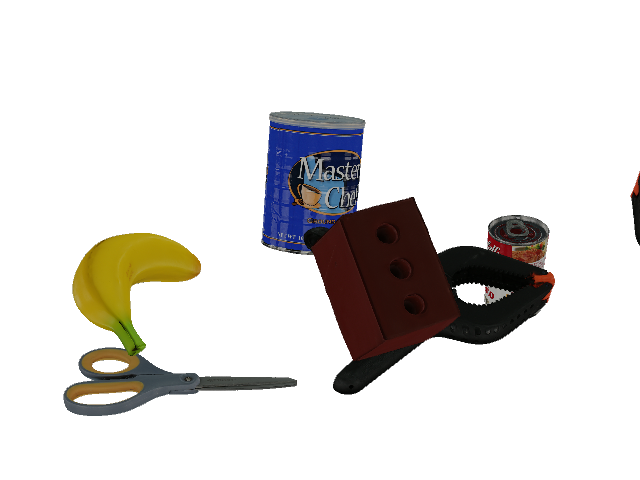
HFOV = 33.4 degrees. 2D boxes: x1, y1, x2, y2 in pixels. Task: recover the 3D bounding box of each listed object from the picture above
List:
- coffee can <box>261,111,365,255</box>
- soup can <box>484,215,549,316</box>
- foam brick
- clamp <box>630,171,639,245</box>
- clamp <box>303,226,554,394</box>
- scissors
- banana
[{"bbox_3d":[-0.009,-0.063,1.148,0.103,0.140,0.103,4,11,-1],"label":"coffee can"},{"bbox_3d":[0.223,0.031,1.219,0.068,0.102,0.068,-2,29,1],"label":"soup can"},{"bbox_3d":[0.037,0.024,0.627,0.052,0.078,0.051,-15,-14,-26],"label":"foam brick"},{"bbox_3d":[0.271,0.012,0.694,0.120,0.039,0.171,-3,46,-22],"label":"clamp"},{"bbox_3d":[0.093,0.055,0.885,0.210,0.164,0.036,1,-39,-5],"label":"clamp"},{"bbox_3d":[-0.131,0.119,0.960,0.201,0.016,0.096,-8,31,-18],"label":"scissors"},{"bbox_3d":[-0.132,0.026,0.753,0.037,0.069,0.197,-35,8,14],"label":"banana"}]
